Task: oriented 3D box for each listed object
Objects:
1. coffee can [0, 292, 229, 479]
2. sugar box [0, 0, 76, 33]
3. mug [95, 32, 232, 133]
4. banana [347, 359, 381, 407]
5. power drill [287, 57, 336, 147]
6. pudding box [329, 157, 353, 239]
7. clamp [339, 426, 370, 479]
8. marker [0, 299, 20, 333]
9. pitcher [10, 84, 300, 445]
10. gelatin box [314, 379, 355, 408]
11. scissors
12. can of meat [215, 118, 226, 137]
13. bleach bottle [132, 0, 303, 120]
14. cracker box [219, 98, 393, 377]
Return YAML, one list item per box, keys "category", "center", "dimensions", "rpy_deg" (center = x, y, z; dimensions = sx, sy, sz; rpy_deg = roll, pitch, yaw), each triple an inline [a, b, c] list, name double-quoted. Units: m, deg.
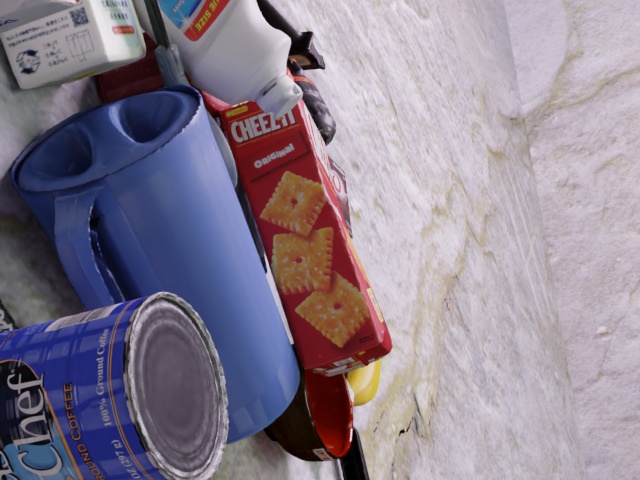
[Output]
- category: "coffee can"
  center: [-0.134, 0.092, 0.575]
  dimensions: [0.102, 0.140, 0.103]
  rpy_deg: [-14, 90, -70]
- category: "sugar box"
  center: [-0.216, -0.212, 0.636]
  dimensions: [0.048, 0.093, 0.176]
  rpy_deg: [-18, 93, -70]
- category: "mug"
  center: [-0.116, -0.121, 0.863]
  dimensions: [0.093, 0.082, 0.117]
  rpy_deg: [-81, 150, -48]
- category: "banana"
  center: [0.045, 0.112, 1.207]
  dimensions: [0.069, 0.037, 0.197]
  rpy_deg: [58, 26, -46]
- category: "power drill"
  center: [-0.058, -0.187, 1.027]
  dimensions: [0.187, 0.057, 0.185]
  rpy_deg: [60, -4, -39]
- category: "pudding box"
  center: [-0.005, -0.056, 1.187]
  dimensions: [0.113, 0.039, 0.090]
  rpy_deg: [43, 37, -57]
- category: "clamp"
  center: [0.046, 0.313, 1.072]
  dimensions: [0.164, 0.036, 0.210]
  rpy_deg: [-65, 137, -60]
- category: "marker"
  center: [-0.189, 0.053, 0.635]
  dimensions: [0.020, 0.020, 0.121]
  rpy_deg: [-74, 145, -55]
- category: "pitcher"
  center: [-0.103, 0.030, 0.734]
  dimensions: [0.149, 0.145, 0.243]
  rpy_deg: [-37, 122, -24]
- category: "gelatin box"
  center: [0.004, 0.163, 1.073]
  dimensions: [0.089, 0.030, 0.073]
  rpy_deg: [-77, 145, -52]
- category: "scissors"
  center: [-0.095, -0.113, 0.746]
  dimensions: [0.096, 0.016, 0.202]
  rpy_deg: [40, -32, 38]
- category: "can of meat"
  center: [-0.099, -0.126, 0.954]
  dimensions: [0.084, 0.057, 0.102]
  rpy_deg: [69, 20, -11]
- category: "bleach bottle"
  center: [-0.099, -0.196, 0.790]
  dimensions: [0.251, 0.102, 0.068]
  rpy_deg: [49, -11, 6]
- category: "cracker box"
  center: [-0.006, 0.001, 0.882]
  dimensions: [0.164, 0.072, 0.214]
  rpy_deg: [56, 16, -78]
